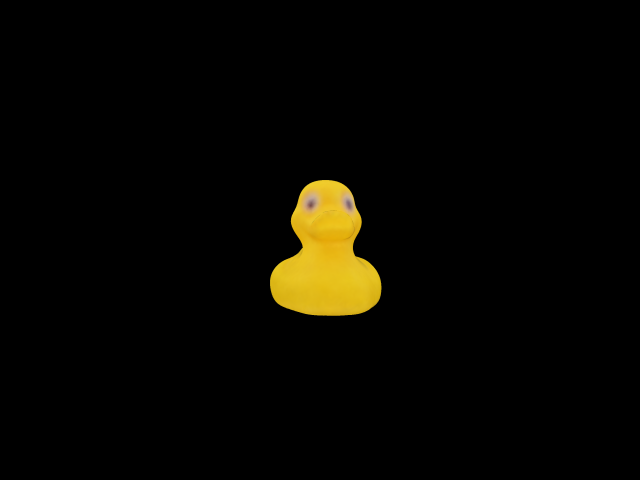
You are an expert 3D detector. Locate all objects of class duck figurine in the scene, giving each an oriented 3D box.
[{"bbox_3d":[0.004,0.001,0.400,0.077,0.086,0.104,-1,5,-7],"label":"duck figurine"}]
